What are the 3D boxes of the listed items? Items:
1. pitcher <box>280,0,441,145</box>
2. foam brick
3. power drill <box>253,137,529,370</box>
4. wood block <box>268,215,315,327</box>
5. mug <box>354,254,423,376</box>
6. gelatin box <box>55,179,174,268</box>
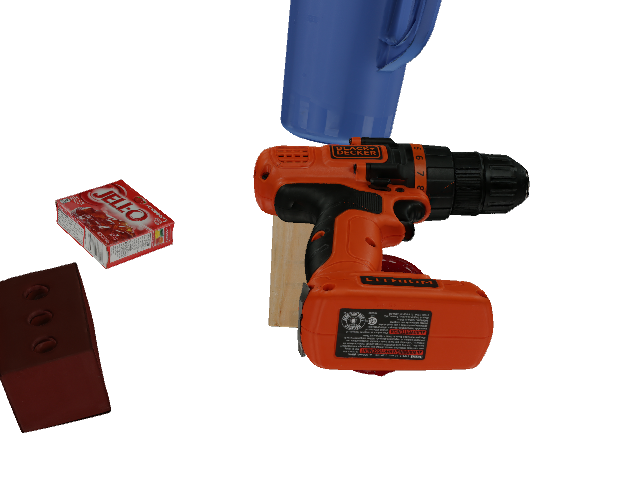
[{"bbox_3d":[0.037,-0.212,0.987,0.145,0.243,0.149,9,16,3],"label":"pitcher"},{"bbox_3d":[-0.156,0.061,0.614,0.053,0.051,0.078,-14,42,-11],"label":"foam brick"},{"bbox_3d":[0.052,0.000,0.654,0.184,0.057,0.187,-1,33,-3],"label":"power drill"},{"bbox_3d":[-0.019,0.003,1.399,0.090,0.206,0.091,3,24,-1],"label":"wood block"},{"bbox_3d":[0.052,0.078,0.993,0.093,0.081,0.117,-3,34,-6],"label":"mug"},{"bbox_3d":[-0.189,-0.017,0.980,0.073,0.030,0.089,-22,44,-37],"label":"gelatin box"}]
